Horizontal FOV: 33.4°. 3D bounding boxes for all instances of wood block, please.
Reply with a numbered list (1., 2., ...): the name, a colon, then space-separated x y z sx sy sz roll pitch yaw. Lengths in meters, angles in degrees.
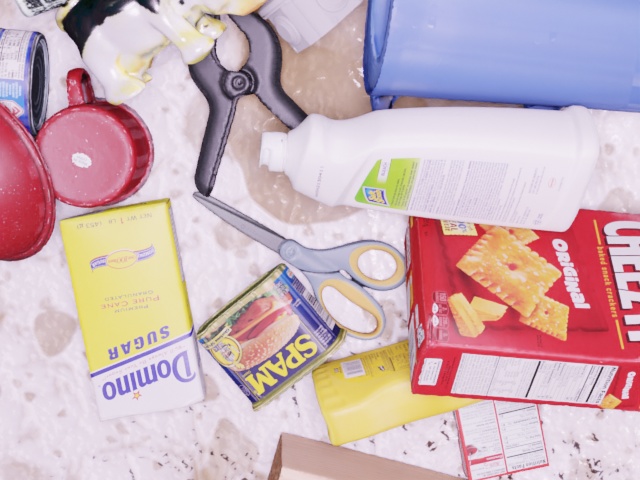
1. wood block: 0.054 0.244 0.916 0.206 0.091 0.090 15 98 -5

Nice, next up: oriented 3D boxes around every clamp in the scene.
1. clamp: -0.054 -0.126 0.887 0.120 0.039 0.171 -7 98 -2

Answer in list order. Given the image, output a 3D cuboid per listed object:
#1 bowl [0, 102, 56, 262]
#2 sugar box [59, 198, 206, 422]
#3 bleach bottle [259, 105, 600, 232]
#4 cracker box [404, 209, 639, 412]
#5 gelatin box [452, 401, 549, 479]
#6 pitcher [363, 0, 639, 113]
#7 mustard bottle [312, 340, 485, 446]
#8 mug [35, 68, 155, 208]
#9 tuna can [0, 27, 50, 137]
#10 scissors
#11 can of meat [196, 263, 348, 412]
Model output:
1. bowl: -0.287 -0.042 0.838 0.162 0.055 0.162 15 125 23
2. sugar box: -0.157 0.059 0.905 0.093 0.048 0.176 -11 97 -2
3. bleach bottle: 0.079 -0.064 0.830 0.250 0.068 0.103 5 133 -5
4. cracker box: 0.178 0.047 0.857 0.213 0.164 0.072 5 136 -2
5. gelatin box: 0.156 0.163 0.940 0.073 0.030 0.089 -12 99 -2
6. pitcher: 0.157 -0.158 0.854 0.242 0.149 0.145 6 65 -7
7. mustard bottle: 0.092 0.113 0.897 0.191 0.096 0.058 -17 106 0
8. mug: -0.187 -0.081 0.866 0.093 0.081 0.117 -7 98 -2
9. tuna can: -0.241 -0.126 0.856 0.033 0.086 0.086 4 97 -5
10. scissors: -0.006 0.001 0.918 0.096 0.016 0.201 -43 98 2
11. can of meat: -0.042 0.080 0.901 0.102 0.057 0.084 -38 96 15
